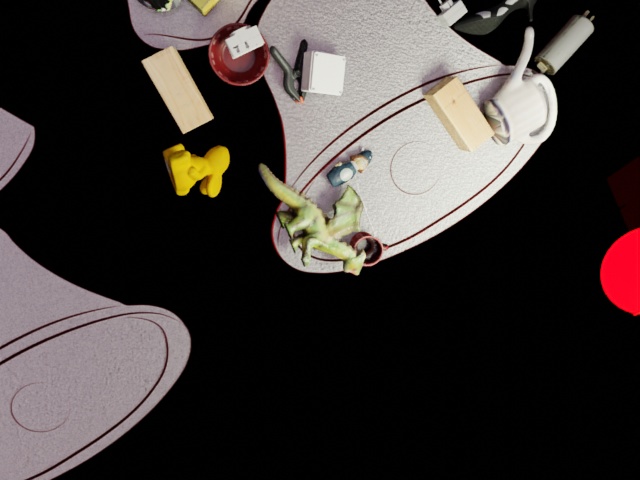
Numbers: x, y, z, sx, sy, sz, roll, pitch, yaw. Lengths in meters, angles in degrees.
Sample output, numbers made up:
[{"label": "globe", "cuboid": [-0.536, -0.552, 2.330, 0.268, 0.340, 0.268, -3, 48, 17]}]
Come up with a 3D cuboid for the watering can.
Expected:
[{"label": "watering can", "cuboid": [0.579, -0.422, 1.513, 0.224, 0.105, 0.342, -29, 116, -2]}]

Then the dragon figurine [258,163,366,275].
[{"label": "dragon figurine", "cuboid": [0.005, -0.075, 1.483, 0.243, 0.122, 0.410, -24, 91, -5]}]

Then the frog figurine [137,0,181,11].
[{"label": "frog figurine", "cuboid": [-0.411, -0.672, 1.312, 0.137, 0.120, 0.162, -4, 68, 0]}]
